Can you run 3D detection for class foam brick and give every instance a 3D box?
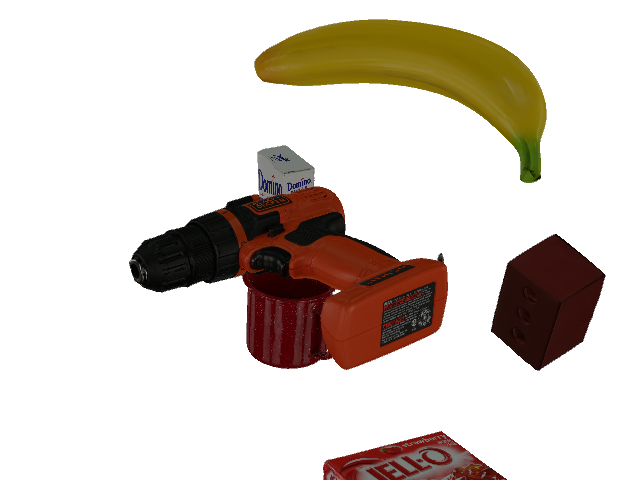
[{"bbox_3d":[0.169,0.047,0.796,0.051,0.078,0.053,-26,50,-28],"label":"foam brick"}]

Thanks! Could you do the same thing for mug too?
[{"bbox_3d":[-0.022,0.075,1.031,0.117,0.081,0.093,26,34,38],"label":"mug"}]

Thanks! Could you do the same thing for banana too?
[{"bbox_3d":[0.052,-0.095,0.610,0.198,0.069,0.037,24,-29,32],"label":"banana"}]

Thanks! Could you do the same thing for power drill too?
[{"bbox_3d":[-0.018,0.022,0.761,0.184,0.057,0.188,-20,35,-34],"label":"power drill"}]

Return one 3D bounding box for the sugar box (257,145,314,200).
[{"bbox_3d":[-0.041,-0.016,1.274,0.048,0.176,0.093,-12,25,-20],"label":"sugar box"}]

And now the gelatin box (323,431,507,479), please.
[{"bbox_3d":[0.056,0.143,0.603,0.089,0.030,0.073,-6,22,-33],"label":"gelatin box"}]
